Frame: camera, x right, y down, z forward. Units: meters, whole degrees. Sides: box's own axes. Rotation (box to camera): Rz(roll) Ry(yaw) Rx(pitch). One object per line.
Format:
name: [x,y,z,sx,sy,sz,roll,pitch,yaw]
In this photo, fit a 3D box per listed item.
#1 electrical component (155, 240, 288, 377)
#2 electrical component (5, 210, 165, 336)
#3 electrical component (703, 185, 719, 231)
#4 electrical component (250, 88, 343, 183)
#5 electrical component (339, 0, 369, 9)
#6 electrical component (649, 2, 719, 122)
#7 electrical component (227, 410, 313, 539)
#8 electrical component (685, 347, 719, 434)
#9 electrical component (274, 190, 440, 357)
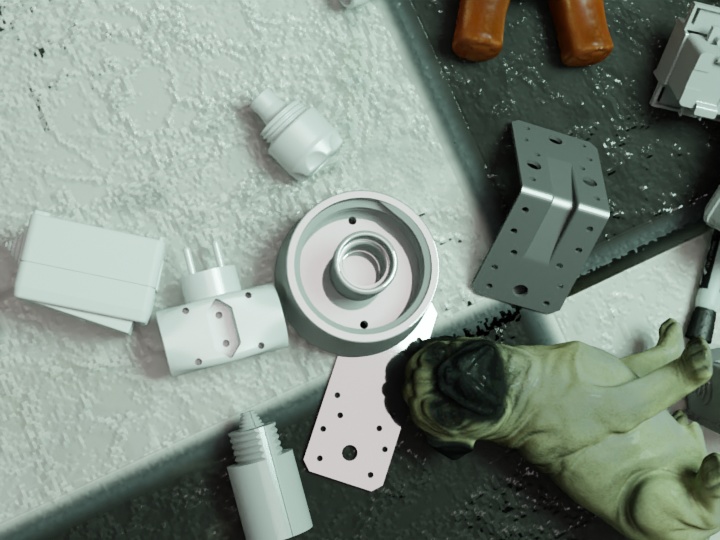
electrical component: [-0.093,0.021,0.691,0.077,0.043,0.079,-14,87,-11]
electrical component: [-0.174,0.003,0.669,0.096,0.062,0.061,12,82,-9]
electrical component: [0.311,-0.053,0.729,0.109,0.056,0.108,22,109,-19]
electrical component: [-0.045,-0.092,0.712,0.062,0.043,0.043,46,79,-2]
electrical component: [0.007,-0.204,0.736,0.046,0.040,0.040,-21,88,-17]
electrical component: [0.280,-0.133,0.759,0.121,0.063,0.078,11,123,-9]
electrical component: [-0.061,0.129,0.685,0.043,0.043,0.081,-15,87,-12]
electrical component: [0.278,0.080,0.726,0.100,0.100,0.048,-8,98,-11]
electrical component: [0.000,0.000,0.697,0.108,0.060,0.108,1,80,-7]
